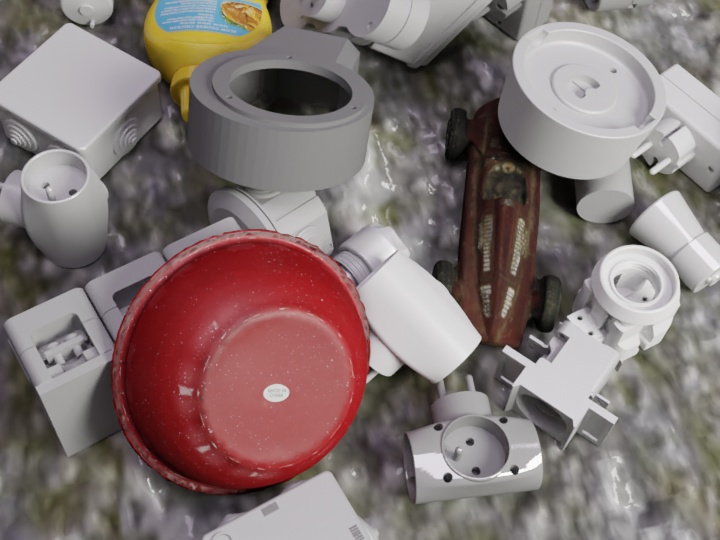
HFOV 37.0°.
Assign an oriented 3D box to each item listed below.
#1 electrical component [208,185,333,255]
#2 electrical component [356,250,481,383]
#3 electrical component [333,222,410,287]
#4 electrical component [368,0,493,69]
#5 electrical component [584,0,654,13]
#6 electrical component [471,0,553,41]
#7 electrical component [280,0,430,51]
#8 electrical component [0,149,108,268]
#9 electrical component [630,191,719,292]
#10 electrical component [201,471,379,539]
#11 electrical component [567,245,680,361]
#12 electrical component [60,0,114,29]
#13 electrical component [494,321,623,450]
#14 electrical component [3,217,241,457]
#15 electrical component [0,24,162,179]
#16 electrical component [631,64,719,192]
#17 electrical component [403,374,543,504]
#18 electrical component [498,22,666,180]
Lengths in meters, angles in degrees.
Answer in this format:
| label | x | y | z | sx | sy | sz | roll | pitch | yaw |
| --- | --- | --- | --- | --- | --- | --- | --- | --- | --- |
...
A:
| label | x | y | z | sx | sy | sz | roll | pitch | yaw |
| --- | --- | --- | --- | --- | --- | --- | --- | --- | --- |
| electrical component | -0.060 | -0.026 | 0.712 | 0.051 | 0.080 | 0.080 | -35 | 66 | -28 |
| electrical component | 0.023 | 0.041 | 0.685 | 0.077 | 0.079 | 0.044 | 47 | 20 | -2 |
| electrical component | 0.000 | 0.000 | 0.720 | 0.062 | 0.043 | 0.043 | -38 | 67 | -22 |
| electrical component | 0.050 | -0.232 | 0.826 | 0.056 | 0.109 | 0.108 | 14 | 51 | -35 |
| electrical component | 0.210 | -0.239 | 0.878 | 0.047 | 0.055 | 0.055 | -12 | 59 | -6 |
| electrical component | 0.114 | -0.220 | 0.841 | 0.076 | 0.083 | 0.047 | -38 | 67 | -23 |
| electrical component | -0.019 | -0.199 | 0.792 | 0.074 | 0.052 | 0.138 | 10 | 7 | -39 |
| electrical component | -0.212 | -0.044 | 0.714 | 0.079 | 0.077 | 0.044 | 14 | 58 | 5 |
| electrical component | 0.226 | -0.017 | 0.747 | 0.044 | 0.044 | 0.065 | -31 | 69 | -21 |
| electrical component | -0.034 | 0.173 | 0.606 | 0.100 | 0.048 | 0.099 | -25 | 62 | -18 |
| electrical component | 0.177 | 0.020 | 0.710 | 0.078 | 0.057 | 0.058 | -23 | 62 | -17 |
| electrical component | -0.215 | -0.230 | 0.852 | 0.040 | 0.040 | 0.078 | -2 | 58 | -5 |
| electrical component | 0.130 | 0.071 | 0.682 | 0.081 | 0.042 | 0.063 | 34 | 67 | 16 |
| electrical component | -0.131 | 0.038 | 0.660 | 0.150 | 0.089 | 0.061 | -27 | 63 | -19 |
| electrical component | -0.203 | -0.119 | 0.778 | 0.100 | 0.048 | 0.099 | 30 | 61 | 14 |
| electrical component | 0.233 | -0.096 | 0.793 | 0.076 | 0.047 | 0.083 | -34 | 66 | -22 |
| electrical component | 0.065 | 0.100 | 0.660 | 0.077 | 0.044 | 0.079 | -5 | 58 | -7 |
| electrical component | 0.147 | -0.111 | 0.740 | 0.108 | 0.060 | 0.108 | 7 | 53 | -10 |
